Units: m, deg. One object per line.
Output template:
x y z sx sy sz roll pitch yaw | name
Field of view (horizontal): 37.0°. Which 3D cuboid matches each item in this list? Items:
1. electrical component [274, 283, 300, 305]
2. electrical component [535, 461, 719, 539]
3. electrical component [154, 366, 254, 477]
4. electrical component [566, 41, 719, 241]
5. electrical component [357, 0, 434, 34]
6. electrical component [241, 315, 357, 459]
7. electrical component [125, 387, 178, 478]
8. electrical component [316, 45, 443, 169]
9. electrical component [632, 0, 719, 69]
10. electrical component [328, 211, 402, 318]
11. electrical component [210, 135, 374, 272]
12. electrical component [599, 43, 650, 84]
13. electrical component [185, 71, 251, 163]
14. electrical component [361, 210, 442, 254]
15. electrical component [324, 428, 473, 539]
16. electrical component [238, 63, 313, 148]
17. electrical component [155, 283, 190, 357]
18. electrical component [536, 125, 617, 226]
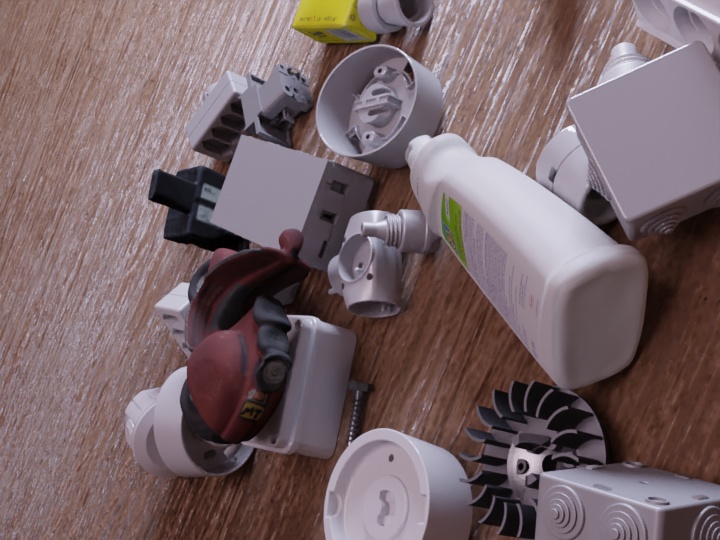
-0.089 0.008 0.971 0.043 0.062 0.043 -23 58 44 | electrical component
0.155 0.139 0.592 0.100 0.100 0.048 7 94 52 | electrical component
-0.138 0.135 0.954 0.064 0.099 0.099 -3 73 43 | electrical component
0.183 -0.075 0.647 0.100 0.048 0.099 -24 67 7 | electrical component
0.030 -0.231 0.939 0.055 0.045 0.045 5 80 52 | electrical component
-0.057 0.096 0.900 0.078 0.057 0.113 0 75 51 | electrical component
-0.180 0.150 1.011 0.051 0.080 0.080 26 96 57 | electrical component
0.018 -0.135 0.898 0.099 0.064 0.099 -23 58 44 | electrical component
0.225 -0.161 0.653 0.063 0.078 0.121 -36 42 -3 | electrical component
0.000 0.000 0.881 0.079 0.044 0.077 -21 60 45 | electrical component
-0.061 -0.060 0.965 0.150 0.062 0.089 23 94 52 | electrical component
0.180 -0.123 0.715 0.048 0.048 0.062 -33 45 39 | electrical component
-0.142 -0.170 1.122 0.083 0.047 0.075 -48 44 27 | electrical component
0.031 -0.030 0.838 0.035 0.061 0.035 -178 90 -79 | electrical component
0.032 0.170 0.759 0.108 0.060 0.108 -23 58 44 | electrical component
-0.081 -0.163 1.050 0.064 0.042 0.081 -38 49 31 | electrical component
-0.135 0.045 1.011 0.076 0.083 0.047 -43 28 -28 | electrical component
0.153 -0.062 0.714 0.055 0.055 0.047 -55 45 19 | electrical component
